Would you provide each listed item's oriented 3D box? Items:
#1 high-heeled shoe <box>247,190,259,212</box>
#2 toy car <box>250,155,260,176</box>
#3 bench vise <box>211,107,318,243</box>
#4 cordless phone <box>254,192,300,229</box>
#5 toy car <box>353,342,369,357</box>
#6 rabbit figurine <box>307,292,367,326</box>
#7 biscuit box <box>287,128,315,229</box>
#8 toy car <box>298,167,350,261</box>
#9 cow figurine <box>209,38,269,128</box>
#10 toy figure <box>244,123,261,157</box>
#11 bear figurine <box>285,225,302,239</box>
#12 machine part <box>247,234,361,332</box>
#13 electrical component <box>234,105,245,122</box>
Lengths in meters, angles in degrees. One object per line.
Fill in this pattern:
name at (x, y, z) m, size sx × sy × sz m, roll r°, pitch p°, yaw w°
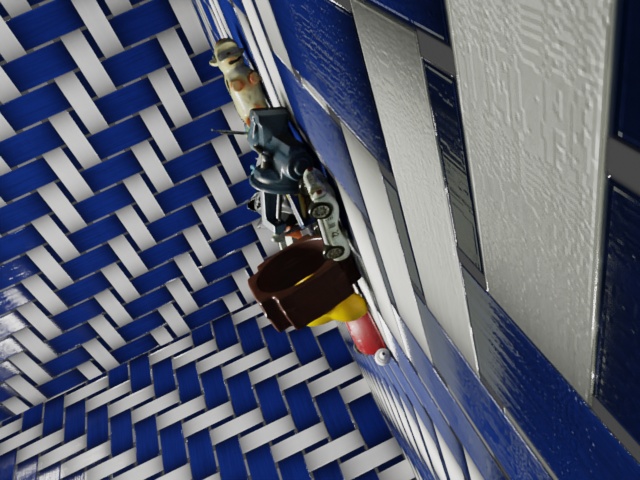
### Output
high-heeled shoe at (-0.101, -0.098, 1.293) m, size 0.086 × 0.145 × 0.249 m, roll 65°, pitch 174°, yaw -15°
toy car at (-0.132, -0.193, 1.478) m, size 0.162 × 0.109 × 0.102 m, roll -142°, pitch 44°, yaw -62°
bench vise at (-0.087, -0.114, 0.988) m, size 0.224 × 0.129 × 0.240 m, roll 30°, pitch 127°, yaw 42°
cordless phone at (-0.091, -0.119, 1.188) m, size 0.147 × 0.089 × 0.184 m, roll 1°, pitch 102°, yaw 51°
toy car at (0.089, 0.205, 1.398) m, size 0.202 × 0.053 × 0.089 m, roll 61°, pitch 154°, yaw 27°
rabbit figurine at (0.025, 0.120, 1.197) m, size 0.173 × 0.162 × 0.121 m, roll 40°, pitch 149°, yaw 35°
biscuit box at (-0.050, -0.126, 1.096) m, size 0.202 × 0.063 × 0.059 m, roll 64°, pitch 174°, yaw 0°
toy car at (0.011, -0.039, 0.909) m, size 0.201 × 0.056 × 0.074 m, roll 72°, pitch 178°, yaw -51°
cow figurine at (-0.178, -0.358, 1.206) m, size 0.127 × 0.085 × 0.194 m, roll 49°, pitch 166°, yaw 52°
toy figure at (-0.133, -0.248, 1.301) m, size 0.089 × 0.082 × 0.180 m, roll 51°, pitch 177°, yaw -28°
bear figurine at (-0.056, 0.050, 1.330) m, size 0.196 × 0.132 × 0.120 m, roll -47°, pitch 51°, yaw 41°
machine part at (-0.033, 0.079, 1.070) m, size 0.087 × 0.201 × 0.202 m, roll 60°, pitch 172°, yaw -22°
electrical component at (-0.172, -0.327, 1.337) m, size 0.119 × 0.075 × 0.047 m, roll -116°, pitch 0°, yaw -73°
